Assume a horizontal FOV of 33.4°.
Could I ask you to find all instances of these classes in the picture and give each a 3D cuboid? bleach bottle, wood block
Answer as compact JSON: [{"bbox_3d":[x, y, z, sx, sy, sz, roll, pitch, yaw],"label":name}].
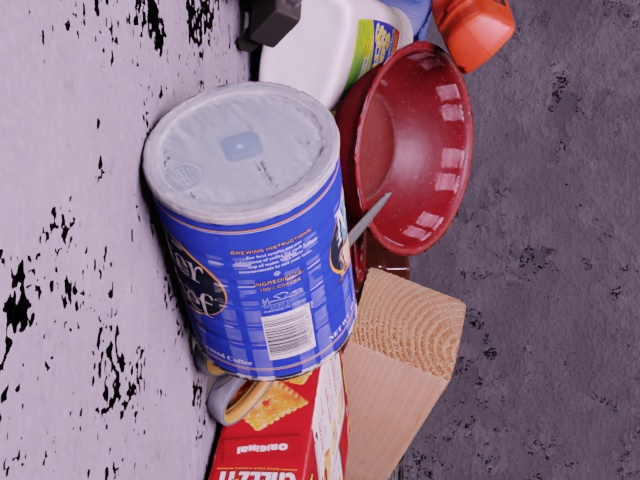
[{"bbox_3d":[0.030,-0.168,0.902,0.250,0.068,0.103,-33,140,-65],"label":"bleach bottle"},{"bbox_3d":[0.046,0.133,0.945,0.206,0.091,0.090,112,-1,-45],"label":"wood block"}]

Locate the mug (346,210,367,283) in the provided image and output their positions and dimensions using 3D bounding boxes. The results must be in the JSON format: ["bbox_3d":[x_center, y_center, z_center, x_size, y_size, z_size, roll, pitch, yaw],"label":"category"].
[{"bbox_3d":[-0.006,0.001,0.884,0.093,0.081,0.117,54,36,-77],"label":"mug"}]

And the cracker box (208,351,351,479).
[{"bbox_3d":[-0.026,0.164,0.782,0.213,0.072,0.164,-79,165,-51],"label":"cracker box"}]

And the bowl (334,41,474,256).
[{"bbox_3d":[0.054,-0.070,0.816,0.161,0.055,0.162,-13,107,-50],"label":"bowl"}]

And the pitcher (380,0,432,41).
[{"bbox_3d":[0.067,-0.274,1.317,0.243,0.145,0.149,56,46,-82],"label":"pitcher"}]

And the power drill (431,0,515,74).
[{"bbox_3d":[0.056,-0.204,0.754,0.187,0.057,0.184,39,27,-24],"label":"power drill"}]

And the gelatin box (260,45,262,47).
[{"bbox_3d":[-0.029,-0.210,0.855,0.089,0.030,0.073,80,30,-50],"label":"gelatin box"}]

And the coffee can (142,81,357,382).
[{"bbox_3d":[-0.034,-0.002,0.598,0.140,0.103,0.102,82,11,-47],"label":"coffee can"}]

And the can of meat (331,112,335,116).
[{"bbox_3d":[0.007,-0.091,0.961,0.084,0.057,0.102,52,21,-23],"label":"can of meat"}]

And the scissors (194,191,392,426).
[{"bbox_3d":[-0.019,0.029,0.702,0.201,0.016,0.096,-58,147,-12],"label":"scissors"}]
